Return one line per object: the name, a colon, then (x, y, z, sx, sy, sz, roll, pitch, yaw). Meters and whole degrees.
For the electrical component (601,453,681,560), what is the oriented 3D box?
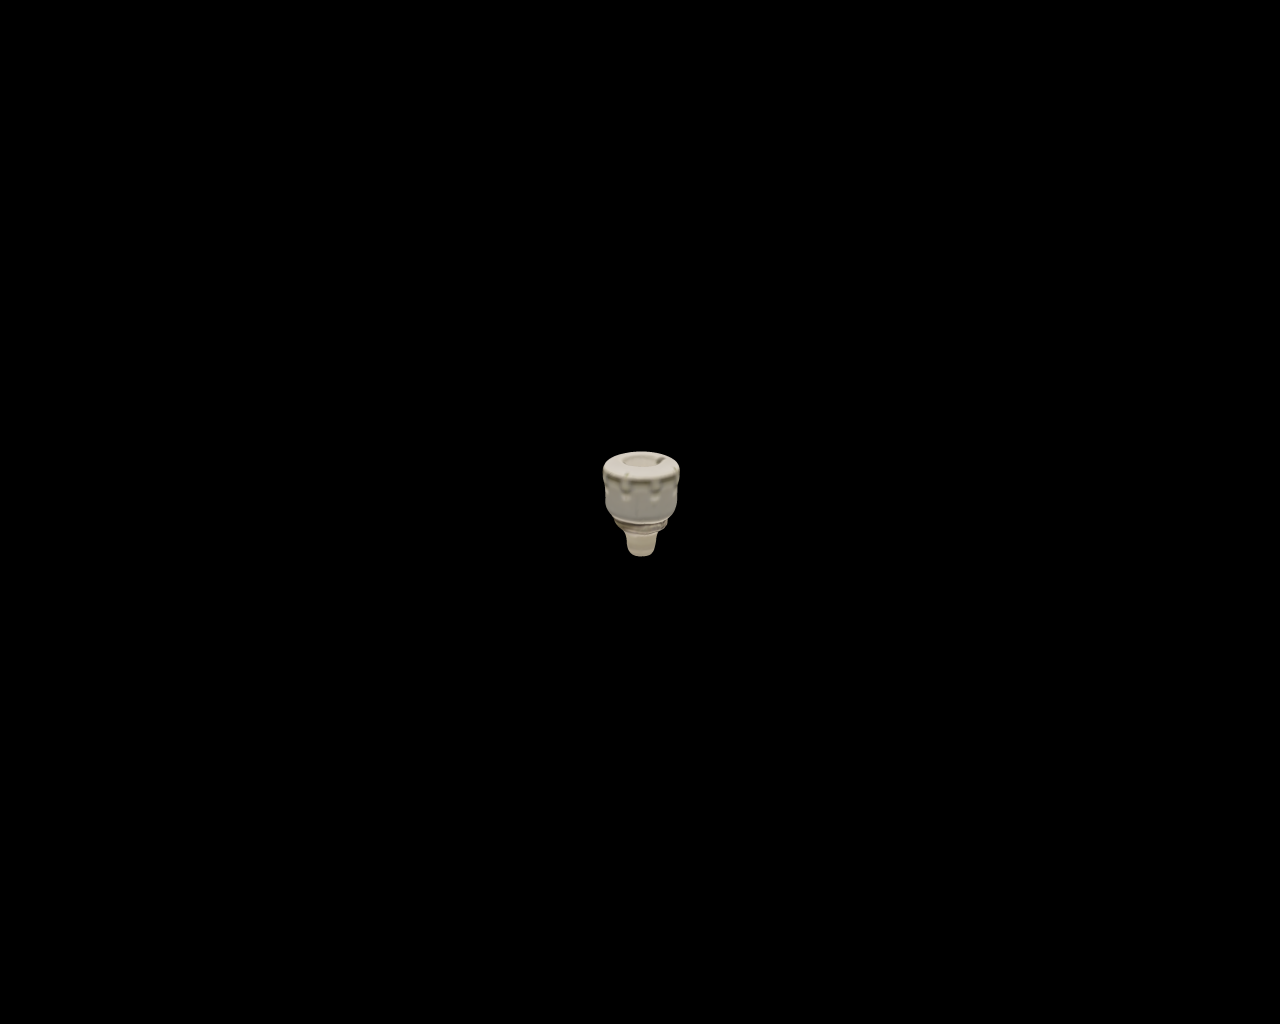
electrical component: (0.001, -0.003, 0.650, 0.048, 0.062, 0.048, 0, 20, 0)
